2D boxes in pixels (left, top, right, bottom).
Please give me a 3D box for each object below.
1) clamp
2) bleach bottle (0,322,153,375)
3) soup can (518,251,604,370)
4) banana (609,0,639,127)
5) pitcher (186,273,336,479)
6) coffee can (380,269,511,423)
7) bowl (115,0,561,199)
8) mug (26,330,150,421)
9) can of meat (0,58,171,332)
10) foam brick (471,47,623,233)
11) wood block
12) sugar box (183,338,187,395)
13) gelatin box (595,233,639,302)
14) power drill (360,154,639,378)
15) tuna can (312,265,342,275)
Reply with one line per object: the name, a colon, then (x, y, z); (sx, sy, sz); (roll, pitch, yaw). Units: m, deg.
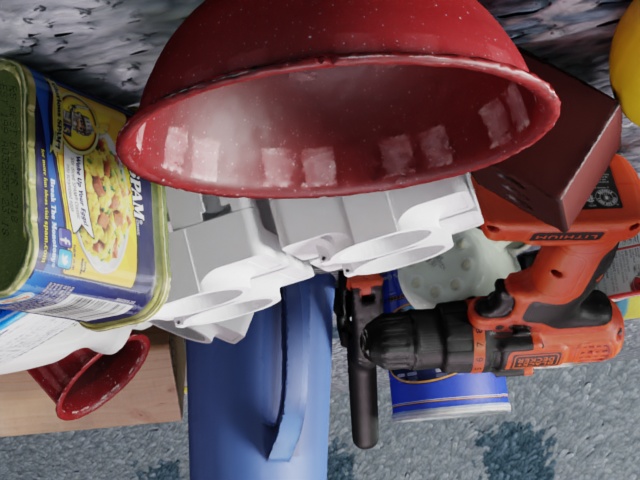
clamp: (0.035, 0.090, 0.945); (0.036, 0.164, 0.210); (-8, 159, -6)
bleach bottle: (-0.213, 0.052, 0.729); (0.068, 0.102, 0.250); (-23, 161, 36)
soup can: (0.218, 0.063, 0.973); (0.068, 0.102, 0.068); (-5, 168, -1)
banana: (0.157, -0.075, 0.455); (0.070, 0.037, 0.197); (-30, 160, 23)
pitcher: (-0.048, 0.141, 0.890); (0.145, 0.243, 0.149); (-8, 161, 23)
coffee can: (0.107, 0.085, 0.935); (0.103, 0.140, 0.103); (-5, 168, -1)
bowl: (0.004, -0.061, 0.396); (0.162, 0.055, 0.162); (-5, 168, -1)
mug: (-0.202, 0.092, 0.866); (0.093, 0.081, 0.117); (-31, 156, -40)
can of meat: (-0.112, -0.017, 0.449); (0.058, 0.102, 0.083); (-13, 164, 27)
foam brick: (0.102, -0.043, 0.487); (0.053, 0.051, 0.078); (33, 180, 19)
wood block: (-0.231, 0.112, 0.968); (0.206, 0.090, 0.091); (-5, -148, -1)
sugar box: (-0.154, 0.109, 1.056); (0.176, 0.093, 0.048); (-4, 169, 0)
gelatin box: (0.218, 0.007, 0.773); (0.089, 0.073, 0.030); (-14, 166, 34)
power drill: (0.122, 0.025, 0.692); (0.184, 0.057, 0.188); (-4, 144, -5)
tuna can: (-0.005, 0.001, 0.745); (0.086, 0.034, 0.086); (-5, 168, -1)
